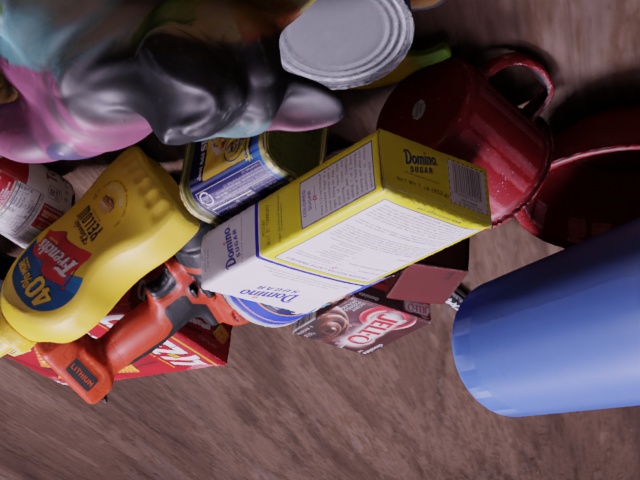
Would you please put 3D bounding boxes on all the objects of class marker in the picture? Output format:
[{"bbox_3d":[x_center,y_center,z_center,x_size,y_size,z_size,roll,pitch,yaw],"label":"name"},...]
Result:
[{"bbox_3d":[0.125,0.053,0.999,0.020,0.020,0.121,-12,149,33],"label":"marker"}]

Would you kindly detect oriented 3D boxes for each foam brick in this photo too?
[{"bbox_3d":[0.090,0.015,0.892,0.053,0.051,0.078,8,154,-8],"label":"foam brick"}]

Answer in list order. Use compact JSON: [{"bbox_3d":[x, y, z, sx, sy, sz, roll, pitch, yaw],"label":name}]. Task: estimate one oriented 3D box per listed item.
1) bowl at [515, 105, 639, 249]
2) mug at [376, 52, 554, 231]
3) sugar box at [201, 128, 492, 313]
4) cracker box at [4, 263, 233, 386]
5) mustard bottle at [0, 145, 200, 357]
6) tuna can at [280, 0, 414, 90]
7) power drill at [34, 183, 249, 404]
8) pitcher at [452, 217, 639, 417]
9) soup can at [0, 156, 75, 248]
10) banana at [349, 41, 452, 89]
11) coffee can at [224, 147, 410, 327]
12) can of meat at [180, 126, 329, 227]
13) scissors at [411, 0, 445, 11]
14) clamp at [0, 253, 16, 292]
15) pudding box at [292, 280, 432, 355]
[{"bbox_3d":[0.215,-0.046,0.737,0.162,0.055,0.162,5,154,2],"label":"bowl"},{"bbox_3d":[0.098,-0.072,0.687,0.117,0.093,0.081,-43,128,18],"label":"mug"},{"bbox_3d":[0.011,-0.006,0.666,0.093,0.048,0.177,17,152,-38],"label":"sugar box"},{"bbox_3d":[-0.220,0.085,1.078,0.214,0.072,0.164,-11,149,28],"label":"cracker box"},{"bbox_3d":[-0.184,0.021,0.810,0.192,0.096,0.058,-43,140,5],"label":"mustard bottle"},{"bbox_3d":[0.008,-0.125,0.590,0.086,0.034,0.086,0,143,-1],"label":"tuna can"},{"bbox_3d":[-0.151,0.049,0.913,0.187,0.057,0.184,-31,140,-4],"label":"power drill"},{"bbox_3d":[0.215,0.055,0.753,0.149,0.145,0.243,35,149,-20],"label":"pitcher"},{"bbox_3d":[-0.251,-0.041,0.835,0.069,0.068,0.102,-13,149,33],"label":"soup can"},{"bbox_3d":[-0.018,-0.133,0.640,0.197,0.037,0.070,19,129,-28],"label":"banana"},{"bbox_3d":[-0.005,0.001,0.827,0.102,0.103,0.141,22,150,-29],"label":"coffee can"},{"bbox_3d":[-0.041,-0.068,0.699,0.057,0.102,0.084,27,145,-34],"label":"can of meat"},{"bbox_3d":[-0.007,-0.165,0.589,0.202,0.016,0.096,5,154,3],"label":"scissors"},{"bbox_3d":[-0.302,0.020,0.953,0.164,0.036,0.210,37,156,4],"label":"clamp"},{"bbox_3d":[0.040,0.070,1.029,0.090,0.039,0.114,20,151,-25],"label":"pudding box"}]
